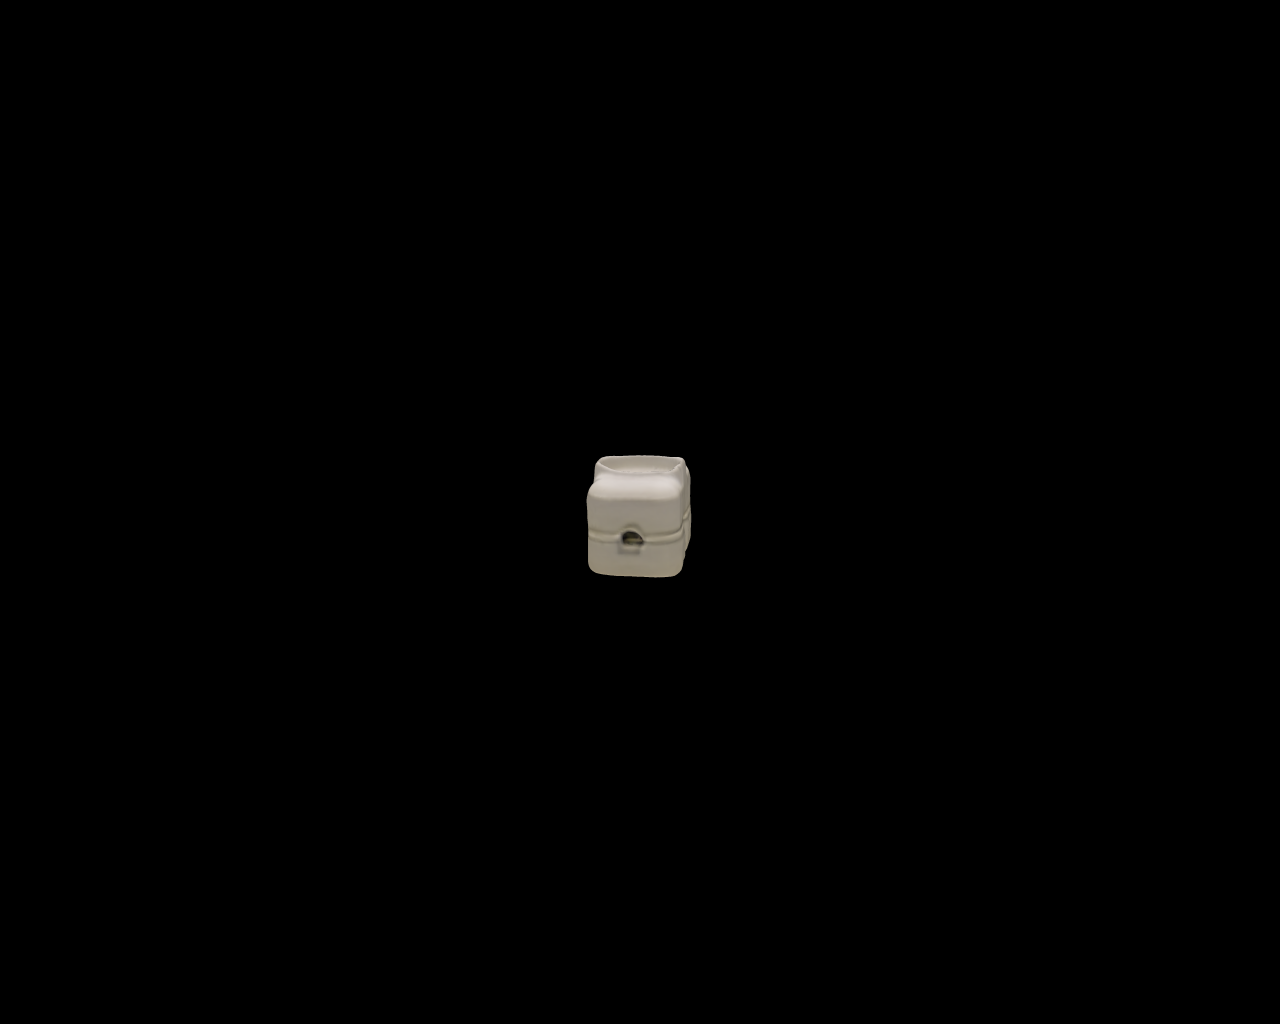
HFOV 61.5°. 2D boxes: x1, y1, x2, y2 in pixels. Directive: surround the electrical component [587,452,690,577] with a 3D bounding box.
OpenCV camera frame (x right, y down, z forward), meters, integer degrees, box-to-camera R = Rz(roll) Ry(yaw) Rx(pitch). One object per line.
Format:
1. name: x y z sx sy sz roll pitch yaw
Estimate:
1. electrical component: 0.001 -0.003 0.650 0.054 0.059 0.095 2 14 7
